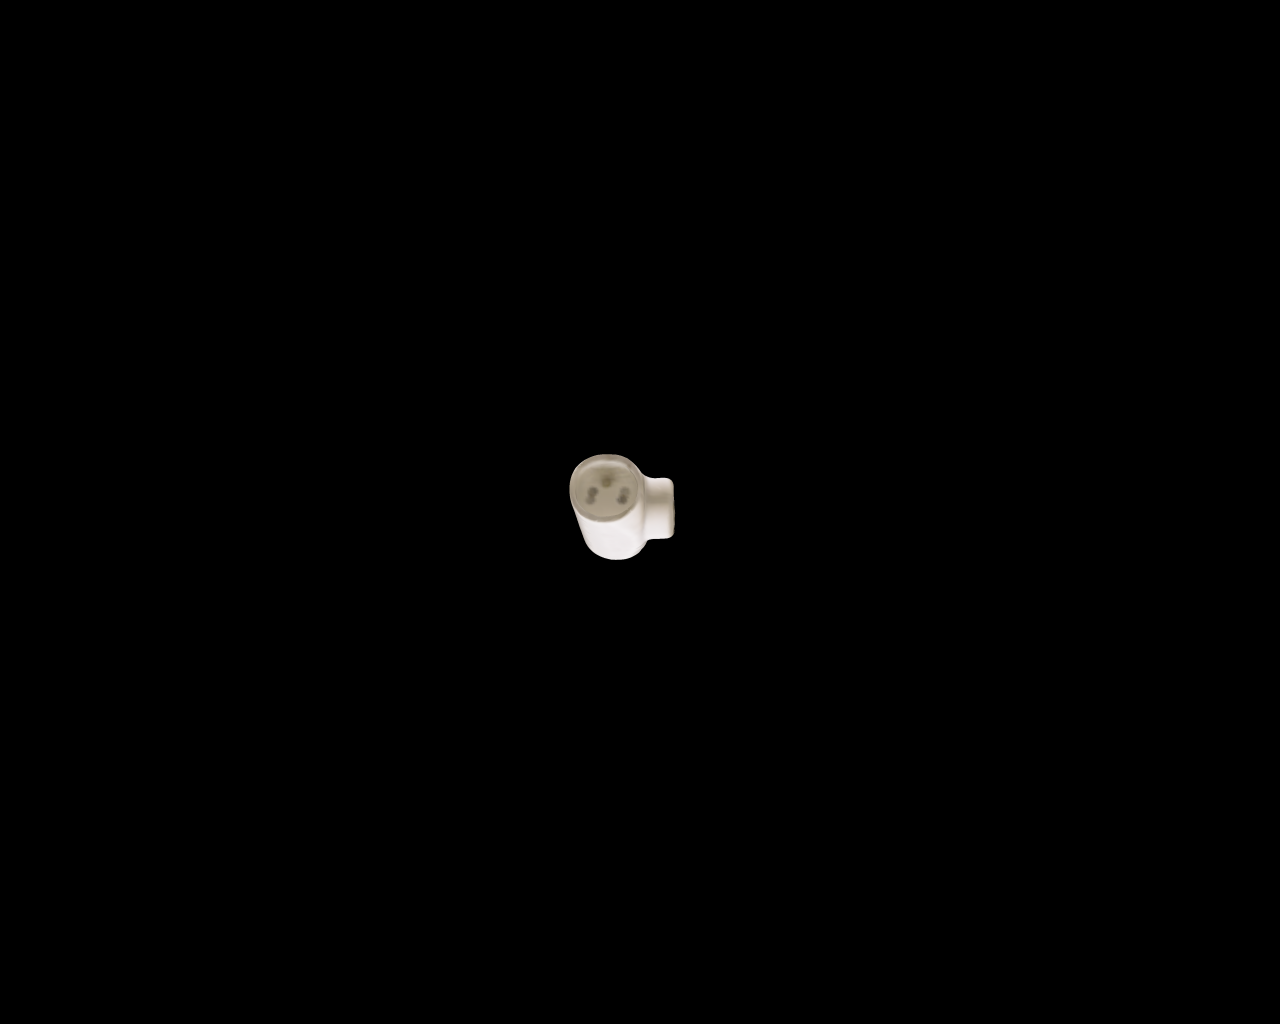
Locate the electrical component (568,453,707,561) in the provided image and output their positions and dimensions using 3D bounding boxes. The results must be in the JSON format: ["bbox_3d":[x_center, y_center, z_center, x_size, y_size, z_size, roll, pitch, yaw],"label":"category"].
[{"bbox_3d":[0.001,-0.003,0.650,0.079,0.044,0.077,-1,-19,3],"label":"electrical component"}]
